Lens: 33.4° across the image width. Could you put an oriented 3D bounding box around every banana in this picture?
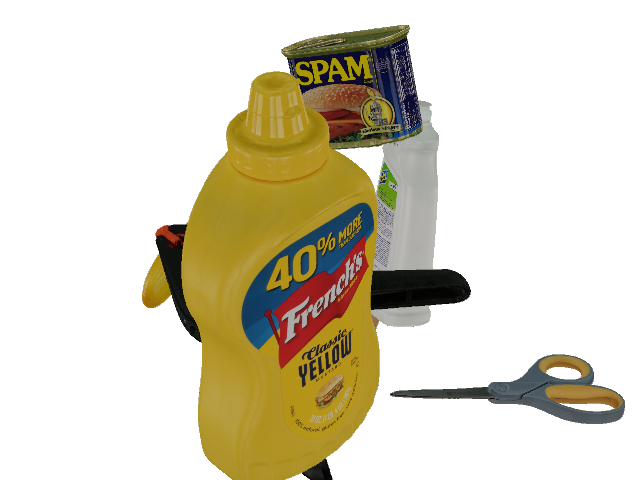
[{"bbox_3d":[-0.098,-0.003,1.023,0.198,0.069,0.037,-31,41,2],"label":"banana"}]

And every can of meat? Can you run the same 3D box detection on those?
[{"bbox_3d":[0.027,-0.120,0.848,0.102,0.084,0.057,-1,21,33],"label":"can of meat"}]

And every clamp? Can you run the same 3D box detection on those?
[{"bbox_3d":[-0.019,0.039,0.700,0.210,0.164,0.036,35,-24,28],"label":"clamp"}]

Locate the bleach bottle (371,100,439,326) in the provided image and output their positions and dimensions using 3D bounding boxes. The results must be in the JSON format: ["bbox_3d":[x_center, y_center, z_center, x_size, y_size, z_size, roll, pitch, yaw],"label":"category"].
[{"bbox_3d":[0.099,-0.034,1.230,0.068,0.251,0.103,-2,21,-24],"label":"bleach bottle"}]

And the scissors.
[{"bbox_3d":[0.161,0.122,0.927,0.202,0.016,0.096,8,27,1],"label":"scissors"}]

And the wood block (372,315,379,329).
[{"bbox_3d":[0.036,0.088,1.506,0.091,0.090,0.206,5,20,10],"label":"wood block"}]

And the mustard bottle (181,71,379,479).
[{"bbox_3d":[-0.015,0.015,0.465,0.096,0.192,0.058,-31,46,-33],"label":"mustard bottle"}]
